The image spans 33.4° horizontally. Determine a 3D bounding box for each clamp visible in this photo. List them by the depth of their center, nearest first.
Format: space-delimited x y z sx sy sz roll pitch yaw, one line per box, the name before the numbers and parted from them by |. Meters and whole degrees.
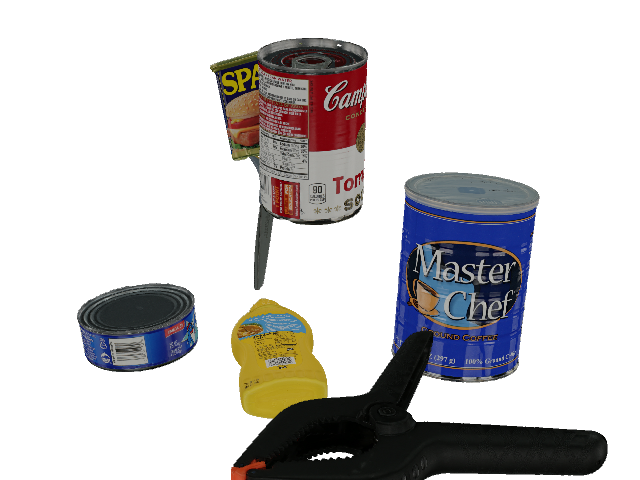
clamp | 0.036 0.109 0.622 0.209 0.036 0.165 -10 24 -27

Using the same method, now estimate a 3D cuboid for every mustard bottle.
mustard bottle | -0.054 0.126 1.239 0.096 0.058 0.192 -7 31 -8

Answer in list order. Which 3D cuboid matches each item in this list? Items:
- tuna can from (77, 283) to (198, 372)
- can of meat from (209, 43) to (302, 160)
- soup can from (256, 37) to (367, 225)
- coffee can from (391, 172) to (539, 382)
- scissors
tuna can | -0.133 0.063 0.785 0.086 0.034 0.086 -5 20 2
can of meat | -0.037 -0.118 0.906 0.102 0.084 0.057 -10 3 31
soup can | -0.005 -0.069 0.671 0.068 0.102 0.068 0 26 0
coffee can | 0.112 0.026 0.837 0.103 0.140 0.103 3 17 -1
scissors | -0.036 -0.054 1.112 0.096 0.202 0.016 -8 -8 -10
